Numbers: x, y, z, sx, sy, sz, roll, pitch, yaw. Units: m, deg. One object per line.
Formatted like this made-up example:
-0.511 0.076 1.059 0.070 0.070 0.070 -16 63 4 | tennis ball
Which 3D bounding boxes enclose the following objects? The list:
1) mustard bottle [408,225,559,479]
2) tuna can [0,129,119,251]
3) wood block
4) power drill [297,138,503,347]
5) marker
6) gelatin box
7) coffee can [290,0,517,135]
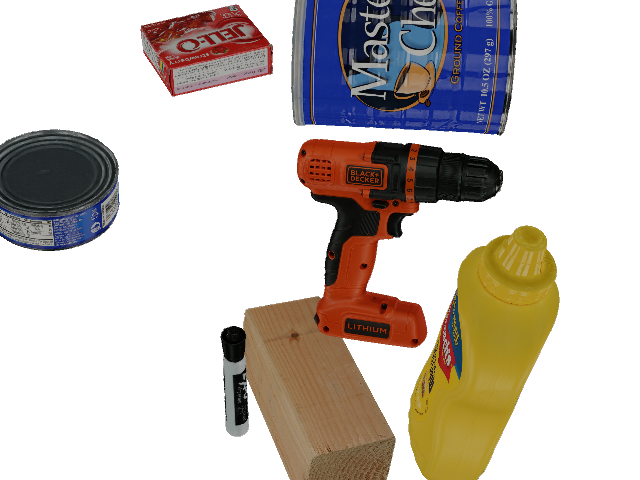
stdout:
0.098 0.060 0.629 0.058 0.096 0.192 12 -41 0 | mustard bottle
-0.173 -0.033 0.688 0.086 0.034 0.086 4 42 -3 | tuna can
-0.008 0.164 1.113 0.090 0.090 0.206 -9 43 -19 | wood block
0.067 0.001 0.978 0.184 0.188 0.057 7 19 13 | power drill
-0.066 0.110 0.829 0.020 0.121 0.020 1 44 -1 | marker
-0.092 -0.155 0.864 0.089 0.030 0.073 -17 44 -18 | gelatin box
0.055 -0.125 0.717 0.140 0.103 0.103 3 0 3 | coffee can
